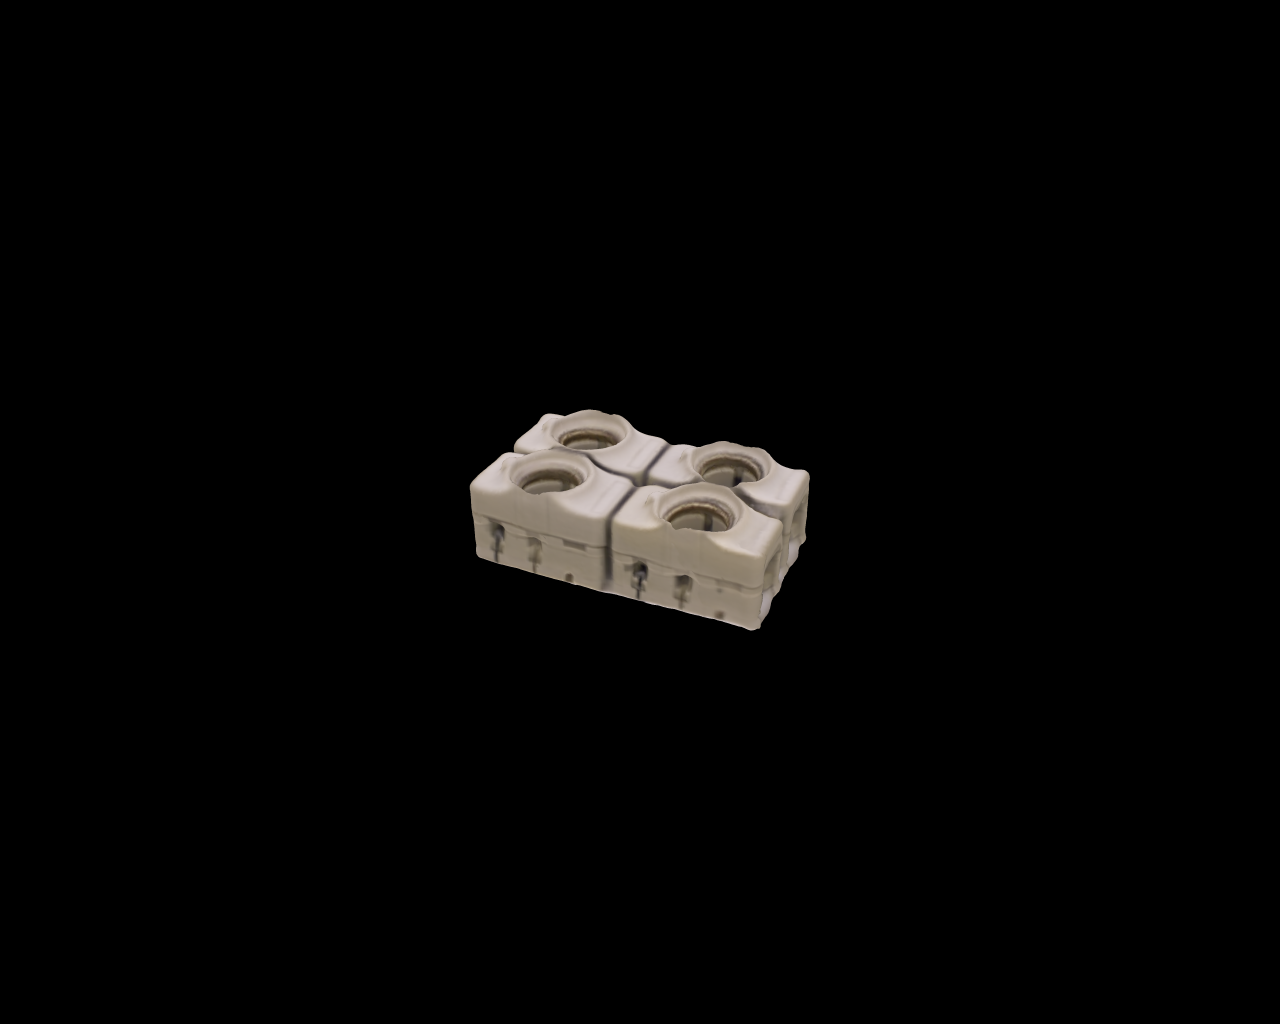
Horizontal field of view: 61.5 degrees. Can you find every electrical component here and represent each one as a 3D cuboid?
[{"bbox_3d":[0.001,-0.003,0.650,0.186,0.060,0.106,14,36,20],"label":"electrical component"}]
